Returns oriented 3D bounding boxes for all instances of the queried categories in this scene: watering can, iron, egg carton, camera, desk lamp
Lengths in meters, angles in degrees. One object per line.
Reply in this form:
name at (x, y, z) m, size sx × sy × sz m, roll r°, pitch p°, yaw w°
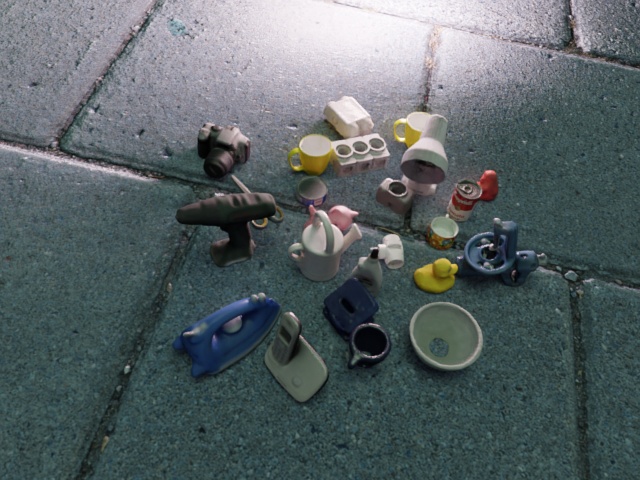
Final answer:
watering can at (0.012, 0.003, 1.351) m, size 0.173 × 0.194 × 0.100 m, roll -33°, pitch 64°, yaw -26°
iron at (-0.187, 0.176, 1.235) m, size 0.259 × 0.141 × 0.118 m, roll -31°, pitch 63°, yaw -25°
egg carton at (0.082, -0.359, 1.696) m, size 0.107 × 0.069 × 0.150 m, roll -27°, pitch 62°, yaw -23°
camera at (-0.275, -0.244, 1.551) m, size 0.143 × 0.101 × 0.137 m, roll 19°, pitch 55°, yaw 7°
desk lamp at (0.281, -0.215, 1.528) m, size 0.118 × 0.213 × 0.203 m, roll 17°, pitch 54°, yaw 6°

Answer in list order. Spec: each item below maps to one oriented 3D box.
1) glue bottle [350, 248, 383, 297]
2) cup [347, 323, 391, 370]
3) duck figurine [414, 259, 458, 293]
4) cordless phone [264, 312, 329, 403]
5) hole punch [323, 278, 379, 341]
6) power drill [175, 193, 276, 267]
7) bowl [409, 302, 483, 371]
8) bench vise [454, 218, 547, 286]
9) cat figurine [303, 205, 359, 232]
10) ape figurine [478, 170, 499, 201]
glue bottle at (0.114, 0.070, 1.328) m, size 0.078 × 0.173 × 0.037 m, roll 14°, pitch 54°, yaw 4°
cup at (0.095, 0.250, 1.245) m, size 0.091 × 0.095 × 0.118 m, roll 35°, pitch 58°, yaw 17°
duck figurine at (0.286, 0.079, 1.397) m, size 0.104 × 0.086 × 0.077 m, roll 0°, pitch 54°, yaw -7°
cordless phone at (-0.044, 0.238, 1.181) m, size 0.094 × 0.185 × 0.147 m, roll -36°, pitch 65°, yaw -27°
hole punch at (0.069, 0.158, 1.310) m, size 0.101 × 0.091 × 0.108 m, roll -28°, pitch 62°, yaw -24°
power drill at (-0.214, -0.029, 1.337) m, size 0.230 × 0.208 × 0.075 m, roll -19°, pitch 59°, yaw -19°
bowl at (0.277, 0.229, 1.295) m, size 0.167 × 0.075 × 0.167 m, roll 3°, pitch 54°, yaw -4°
bench vise at (0.447, 0.016, 1.379) m, size 0.207 × 0.220 × 0.121 m, roll -9°, pitch 56°, yaw -13°
cat figurine at (0.027, -0.054, 1.441) m, size 0.127 × 0.118 × 0.067 m, roll 19°, pitch 54°, yaw 7°
ape figurine at (0.463, -0.157, 1.584) m, size 0.078 × 0.092 × 0.076 m, roll -26°, pitch 61°, yaw -23°
